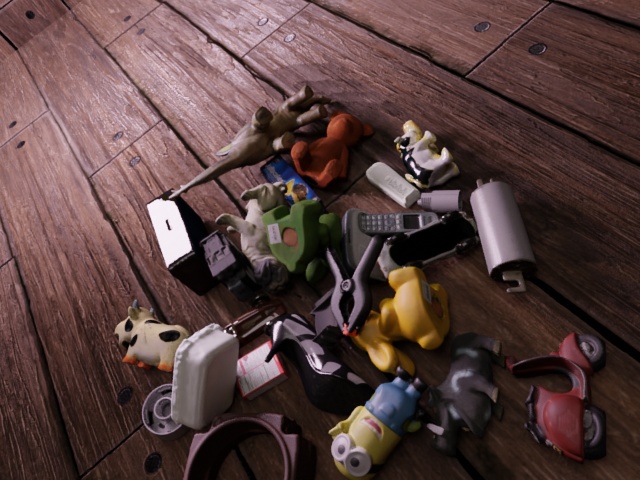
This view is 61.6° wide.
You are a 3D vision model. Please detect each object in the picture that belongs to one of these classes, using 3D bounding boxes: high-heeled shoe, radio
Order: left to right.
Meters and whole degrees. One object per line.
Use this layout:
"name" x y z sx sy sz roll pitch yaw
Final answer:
"radio" -0.290 0.004 1.165 0.073 0.131 0.230 -32 50 2
"high-heeled shoe" 0.016 0.211 0.937 0.249 0.086 0.145 24 30 13

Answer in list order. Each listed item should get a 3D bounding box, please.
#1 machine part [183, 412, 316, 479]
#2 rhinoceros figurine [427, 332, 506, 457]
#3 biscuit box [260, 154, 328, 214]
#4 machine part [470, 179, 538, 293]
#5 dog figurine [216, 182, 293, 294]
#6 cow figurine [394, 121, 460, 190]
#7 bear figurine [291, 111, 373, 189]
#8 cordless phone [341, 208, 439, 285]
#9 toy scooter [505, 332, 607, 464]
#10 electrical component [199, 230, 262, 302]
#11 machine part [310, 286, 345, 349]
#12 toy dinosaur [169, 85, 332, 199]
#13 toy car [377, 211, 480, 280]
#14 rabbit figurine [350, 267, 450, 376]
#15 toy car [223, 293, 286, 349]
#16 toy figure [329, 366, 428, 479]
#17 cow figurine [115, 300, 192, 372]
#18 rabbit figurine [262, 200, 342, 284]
"machine part" -0.115 0.381 0.847 0.202 0.087 0.201 -6 55 20
"rhinoceros figurine" 0.217 0.226 0.804 0.112 0.073 0.190 7 60 28
"biscuit box" -0.060 -0.108 1.179 0.059 0.062 0.203 -37 50 -5
"machine part" 0.314 -0.015 0.926 0.079 0.079 0.243 -15 51 16
"dog figurine" -0.090 -0.006 1.084 0.172 0.121 0.191 -45 75 8
"cow figurine" 0.201 -0.172 1.100 0.098 0.068 0.167 -37 49 5
"bear figurine" 0.033 -0.210 1.171 0.120 0.132 0.196 33 77 8
"cordless phone" 0.134 0.010 0.999 0.184 0.088 0.147 -4 54 7
"toy scooter" 0.330 0.214 0.759 0.135 0.075 0.184 -1 55 27
"electrical component" -0.177 0.059 1.083 0.058 0.114 0.134 -36 48 2
"machine part" 0.018 0.133 0.955 0.084 0.039 0.139 -35 23 21
"toy dinosaur" -0.137 -0.226 1.217 0.471 0.105 0.199 -38 11 -36
"toy car" 0.192 0.008 0.949 0.202 0.056 0.073 -21 73 -17
"rabbit figurine" 0.126 0.148 0.898 0.173 0.121 0.162 -20 59 30
"toy car" -0.159 0.177 1.034 0.202 0.053 0.089 -34 46 2
"toy figure" 0.094 0.281 0.809 0.180 0.089 0.082 -50 33 -10
"cow figurine" -0.340 0.196 1.087 0.195 0.085 0.127 4 65 31
"rabbit figurine" -0.002 -0.003 1.030 0.121 0.170 0.159 -22 84 37
